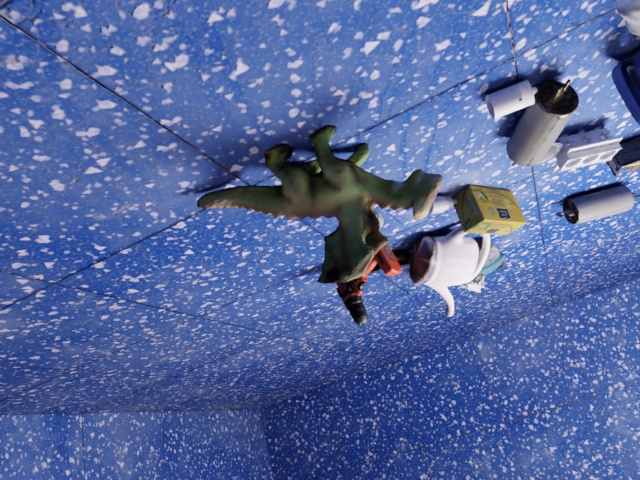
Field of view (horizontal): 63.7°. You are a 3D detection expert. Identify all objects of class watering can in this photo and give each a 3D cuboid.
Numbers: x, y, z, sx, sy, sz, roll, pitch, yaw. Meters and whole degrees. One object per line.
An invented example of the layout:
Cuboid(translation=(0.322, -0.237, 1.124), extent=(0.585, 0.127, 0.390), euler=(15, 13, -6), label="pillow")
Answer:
Cuboid(translation=(0.354, 0.094, 1.461), extent=(0.224, 0.106, 0.340), euler=(2, 124, -19), label="watering can")

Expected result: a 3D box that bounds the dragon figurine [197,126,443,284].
Cuboid(translation=(0.003, -0.044, 0.868), extent=(0.409, 0.246, 0.121), euler=(-22, 159, 8), label="dragon figurine")

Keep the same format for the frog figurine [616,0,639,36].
Cuboid(translation=(0.466, -0.354, 0.692), extent=(0.158, 0.125, 0.135), euler=(40, 139, -18), label="frog figurine")
